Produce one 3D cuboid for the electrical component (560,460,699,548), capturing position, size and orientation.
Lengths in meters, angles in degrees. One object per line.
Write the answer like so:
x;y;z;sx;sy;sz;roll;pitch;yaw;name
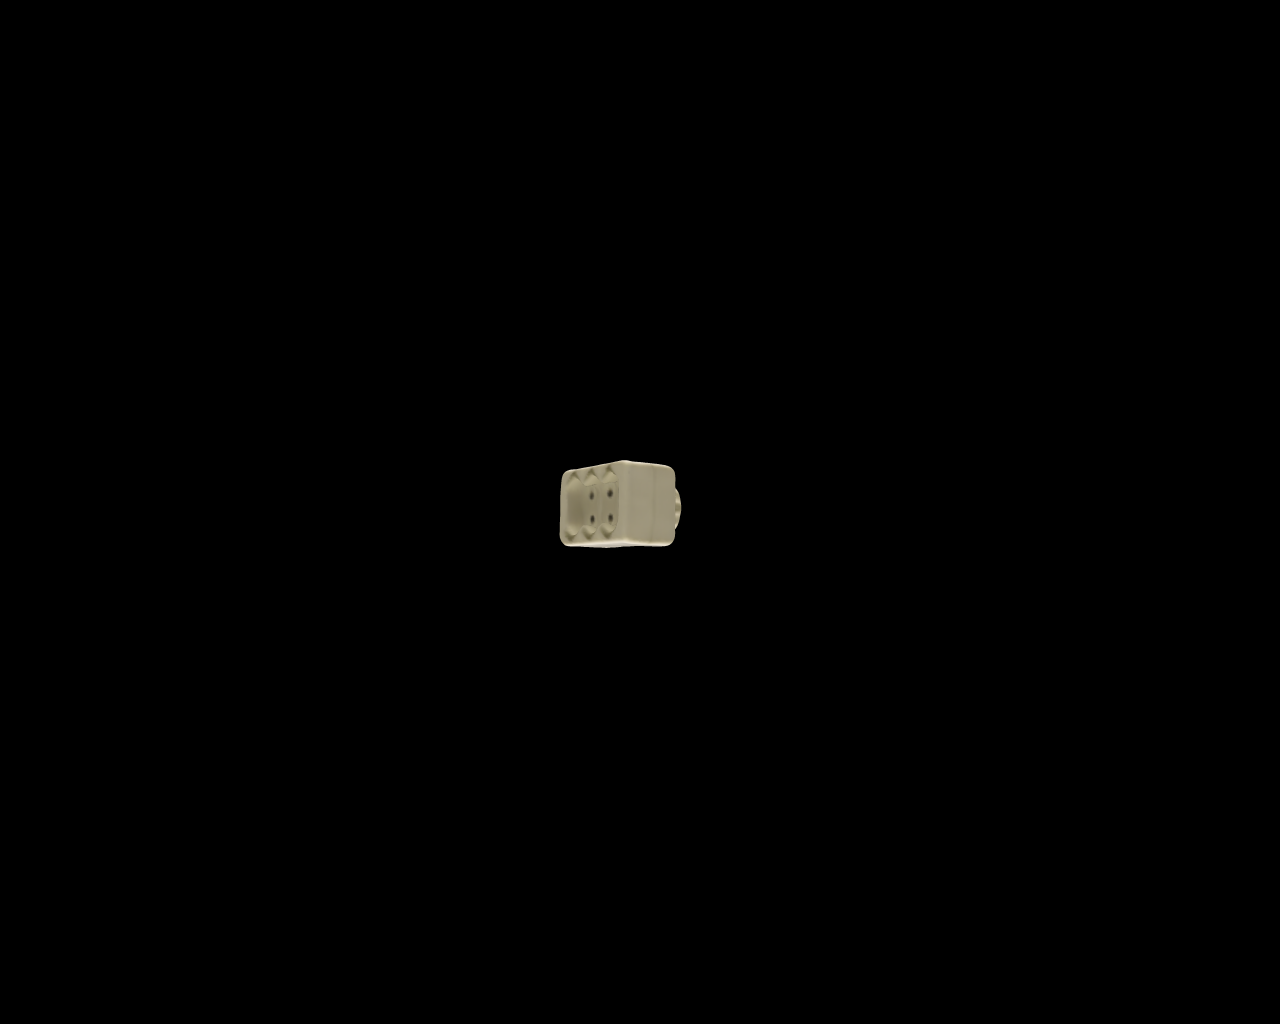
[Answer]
0.001;-0.003;0.650;0.077;0.047;0.065;4;-6;-39;electrical component
